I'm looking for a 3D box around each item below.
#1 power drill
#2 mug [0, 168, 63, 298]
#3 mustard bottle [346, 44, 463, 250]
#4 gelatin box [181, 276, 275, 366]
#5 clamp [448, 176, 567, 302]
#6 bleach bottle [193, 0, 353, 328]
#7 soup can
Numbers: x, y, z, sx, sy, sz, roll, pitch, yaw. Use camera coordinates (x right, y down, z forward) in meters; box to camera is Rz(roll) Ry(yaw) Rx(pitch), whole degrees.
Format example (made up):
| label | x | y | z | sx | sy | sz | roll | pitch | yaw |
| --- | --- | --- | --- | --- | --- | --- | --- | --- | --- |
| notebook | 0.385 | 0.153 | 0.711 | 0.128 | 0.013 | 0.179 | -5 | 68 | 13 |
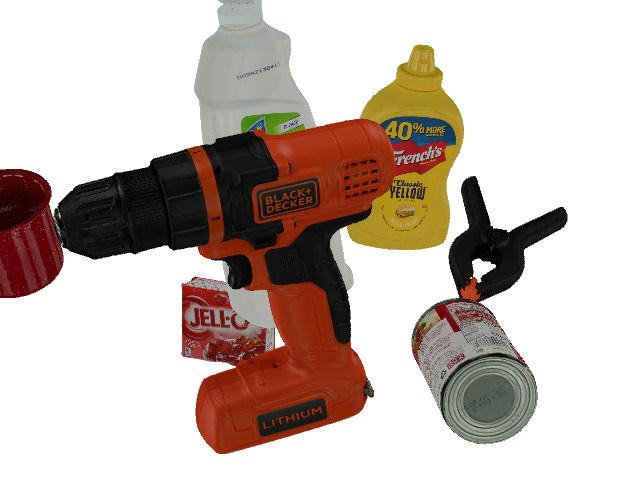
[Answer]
| label | x | y | z | sx | sy | sz | roll | pitch | yaw |
| --- | --- | --- | --- | --- | --- | --- | --- | --- | --- |
| power drill | -0.044 | 0.030 | 0.600 | 0.184 | 0.188 | 0.057 | -13 | 35 | -13 |
| mug | -0.278 | -0.011 | 0.949 | 0.093 | 0.081 | 0.117 | -14 | 42 | -10 |
| mustard bottle | 0.081 | -0.086 | 0.978 | 0.096 | 0.192 | 0.058 | 3 | 29 | -6 |
| gelatin box | -0.087 | 0.078 | 1.000 | 0.089 | 0.073 | 0.030 | 9 | 18 | 19 |
| clamp | 0.178 | -0.003 | 1.141 | 0.120 | 0.039 | 0.171 | 24 | 48 | 24 |
| bleach bottle | -0.037 | -0.062 | 0.796 | 0.102 | 0.251 | 0.068 | -27 | 35 | -31 |
| soup can | 0.107 | 0.090 | 0.753 | 0.068 | 0.068 | 0.102 | 0 | 18 | -6 |
